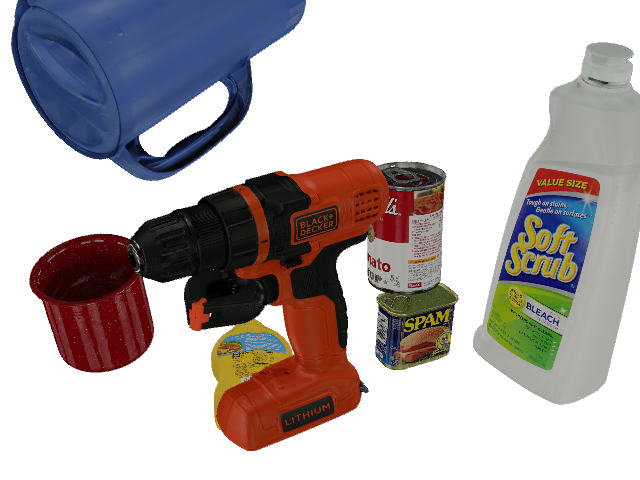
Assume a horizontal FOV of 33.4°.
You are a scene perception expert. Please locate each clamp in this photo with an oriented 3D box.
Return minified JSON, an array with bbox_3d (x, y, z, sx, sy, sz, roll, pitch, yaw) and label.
[{"bbox_3d":[-0.089,0.042,1.059,0.120,0.039,0.171,15,20,30],"label":"clamp"}]

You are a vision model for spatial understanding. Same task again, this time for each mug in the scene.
[{"bbox_3d":[-0.189,0.048,0.887,0.093,0.081,0.117,-21,39,-19],"label":"mug"}]

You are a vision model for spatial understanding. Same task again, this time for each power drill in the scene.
[{"bbox_3d":[-0.036,0.047,0.716,0.184,0.188,0.057,-17,33,-27],"label":"power drill"}]

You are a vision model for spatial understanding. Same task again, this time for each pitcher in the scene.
[{"bbox_3d":[-0.121,-0.170,0.904,0.145,0.149,0.242,29,50,31],"label":"pitcher"}]

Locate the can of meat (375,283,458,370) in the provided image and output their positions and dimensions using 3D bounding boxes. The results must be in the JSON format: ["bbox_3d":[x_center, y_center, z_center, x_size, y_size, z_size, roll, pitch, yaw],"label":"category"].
[{"bbox_3d":[0.119,0.108,1.340,0.101,0.084,0.058,-12,30,-27],"label":"can of meat"}]

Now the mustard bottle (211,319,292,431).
[{"bbox_3d":[-0.079,0.148,1.244,0.096,0.058,0.191,-4,30,-6],"label":"mustard bottle"}]

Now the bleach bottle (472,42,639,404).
[{"bbox_3d":[0.169,-0.014,0.731,0.067,0.251,0.103,-19,37,-33],"label":"bleach bottle"}]

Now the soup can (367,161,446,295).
[{"bbox_3d":[0.075,-0.011,0.944,0.068,0.102,0.068,0,23,0],"label":"soup can"}]
